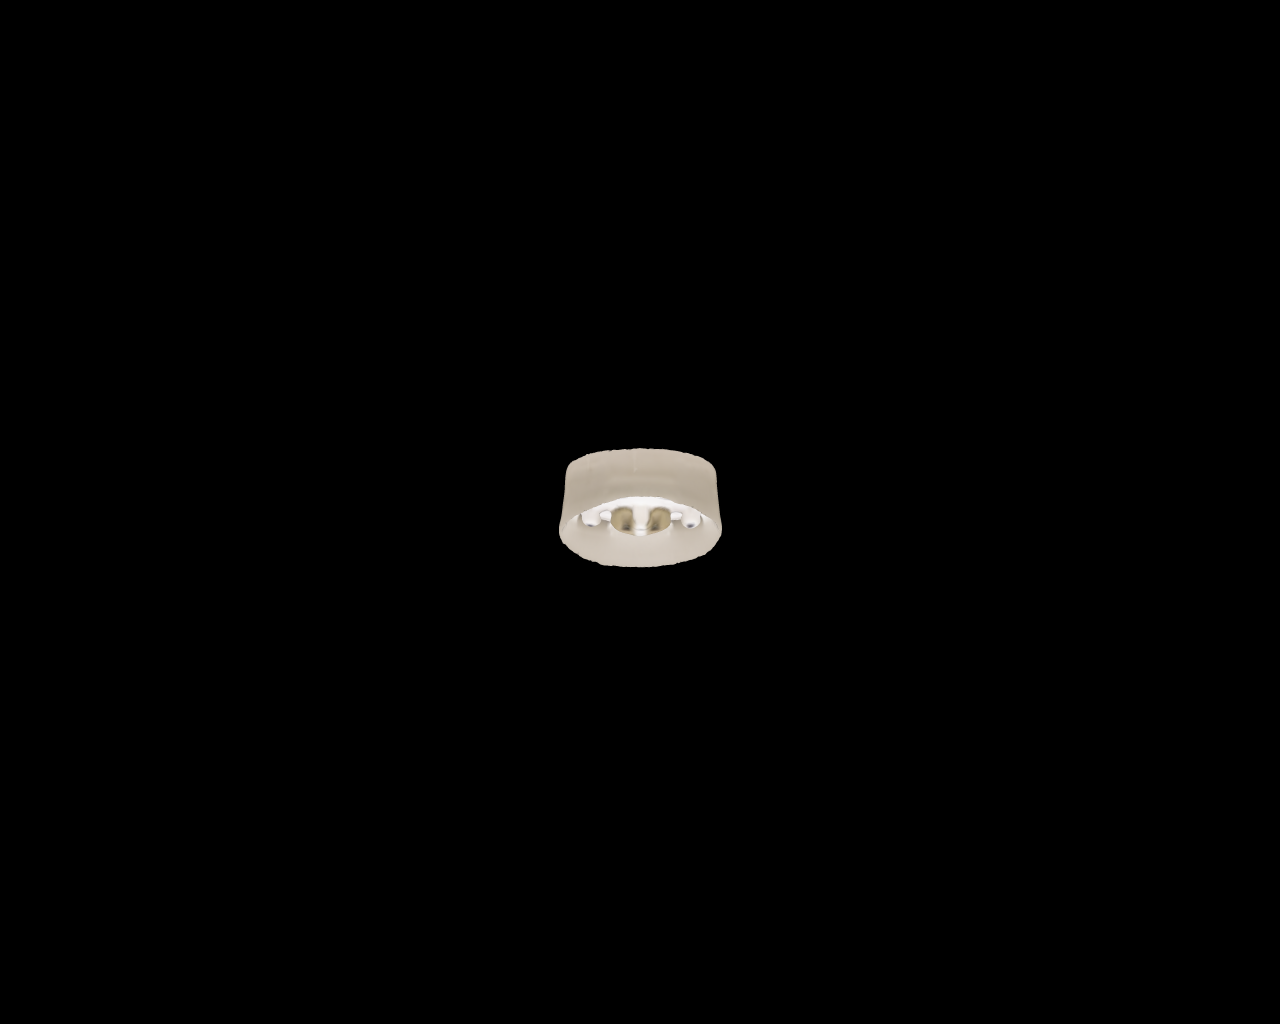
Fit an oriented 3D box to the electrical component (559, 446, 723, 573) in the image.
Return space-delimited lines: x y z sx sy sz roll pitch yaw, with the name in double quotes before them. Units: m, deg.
"electrical component" 0.001 -0.003 0.650 0.099 0.064 0.099 0 -12 0
